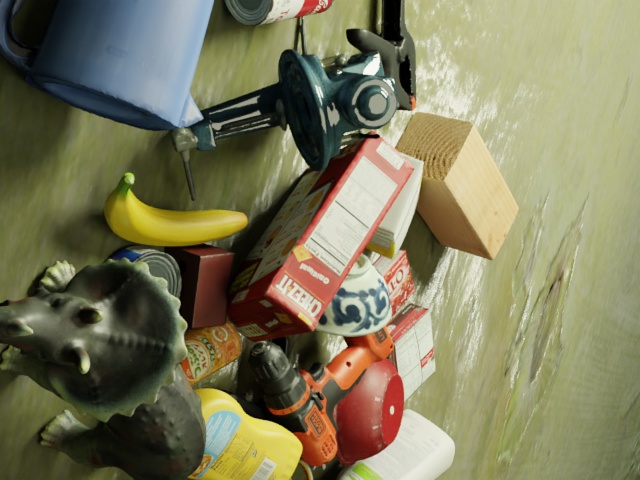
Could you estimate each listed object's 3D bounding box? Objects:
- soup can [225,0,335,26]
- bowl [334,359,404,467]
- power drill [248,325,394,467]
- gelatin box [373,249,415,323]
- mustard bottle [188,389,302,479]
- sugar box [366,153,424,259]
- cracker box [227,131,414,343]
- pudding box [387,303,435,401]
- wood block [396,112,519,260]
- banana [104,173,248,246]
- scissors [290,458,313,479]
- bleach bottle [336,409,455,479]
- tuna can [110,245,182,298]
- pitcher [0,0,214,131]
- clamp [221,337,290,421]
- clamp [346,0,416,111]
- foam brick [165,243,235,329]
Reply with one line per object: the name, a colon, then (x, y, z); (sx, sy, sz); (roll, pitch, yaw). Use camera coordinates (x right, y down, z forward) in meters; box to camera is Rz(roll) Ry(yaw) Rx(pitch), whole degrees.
soup can: (-0.038, -0.253, 1.060); (0.102, 0.069, 0.068); (-24, 123, -46)
bowl: (0.069, 0.214, 1.374); (0.162, 0.055, 0.162); (4, 90, -67)
power drill: (0.003, 0.142, 1.244); (0.187, 0.057, 0.184); (-50, 130, -33)
gelatin box: (0.084, 0.064, 1.390); (0.089, 0.030, 0.073); (-47, 137, -32)
mustard bottle: (-0.114, 0.213, 1.138); (0.191, 0.058, 0.096); (37, 90, -32)
sugar box: (0.086, -0.039, 1.274); (0.176, 0.048, 0.093); (65, 47, -77)
cracker box: (-0.007, 0.001, 1.124); (0.072, 0.164, 0.213); (38, 68, -14)
pudding box: (0.117, 0.157, 1.468); (0.089, 0.039, 0.113); (-37, 130, -38)
wood block: (0.180, -0.069, 1.409); (0.090, 0.091, 0.206); (-61, 143, -16)
banana: (-0.146, -0.018, 1.024); (0.197, 0.070, 0.037); (16, 55, -60)
scissors: (-0.027, 0.351, 1.277); (0.096, 0.016, 0.202); (-33, 122, -41)
bleach bottle: (0.069, 0.322, 1.429); (0.250, 0.103, 0.068); (-26, 135, -41)
tuna can: (-0.176, 0.049, 1.034); (0.085, 0.034, 0.086); (-26, 124, -46)
pitcher: (-0.154, -0.222, 0.883); (0.149, 0.145, 0.243); (28, 77, -66)
clamp: (-0.066, 0.203, 1.242); (0.120, 0.039, 0.171); (-32, 124, -40)
clamp: (0.078, -0.219, 1.236); (0.210, 0.036, 0.164); (75, 32, -45)
foam brick: (-0.126, 0.045, 1.084); (0.051, 0.053, 0.078); (-7, 109, -52)
